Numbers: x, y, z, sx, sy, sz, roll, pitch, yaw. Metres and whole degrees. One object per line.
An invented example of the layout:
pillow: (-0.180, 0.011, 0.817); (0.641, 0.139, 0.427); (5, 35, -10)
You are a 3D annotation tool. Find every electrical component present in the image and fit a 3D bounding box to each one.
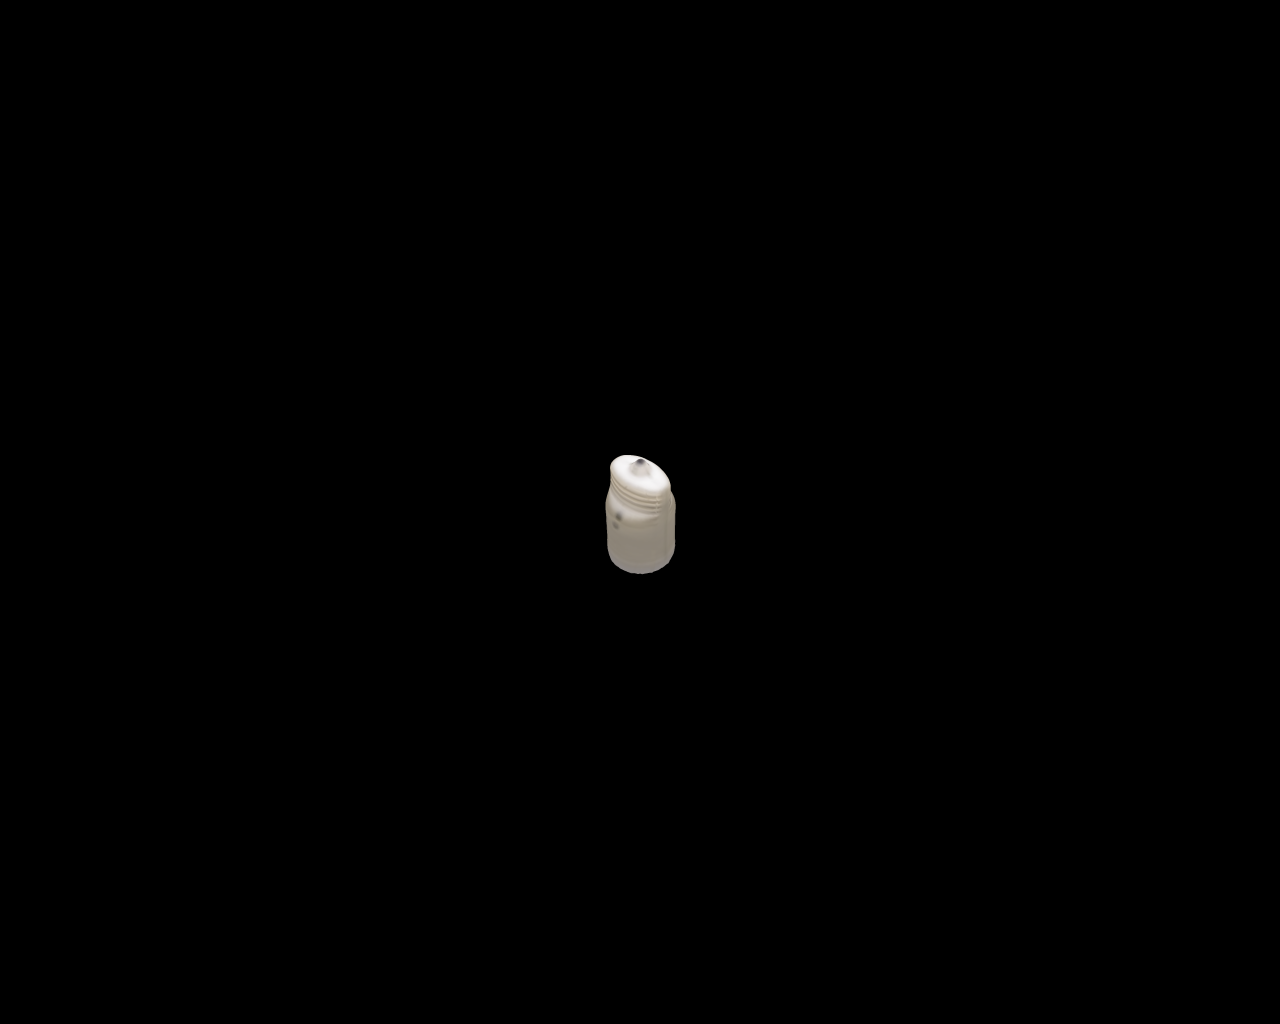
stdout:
electrical component: (0.001, -0.003, 0.650); (0.043, 0.043, 0.080); (0, -45, 0)
